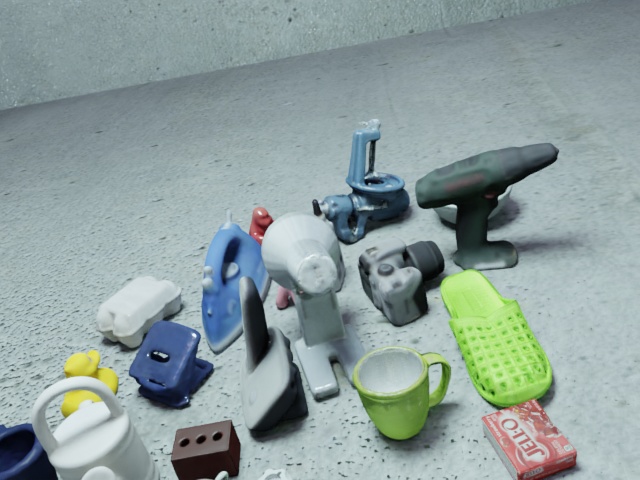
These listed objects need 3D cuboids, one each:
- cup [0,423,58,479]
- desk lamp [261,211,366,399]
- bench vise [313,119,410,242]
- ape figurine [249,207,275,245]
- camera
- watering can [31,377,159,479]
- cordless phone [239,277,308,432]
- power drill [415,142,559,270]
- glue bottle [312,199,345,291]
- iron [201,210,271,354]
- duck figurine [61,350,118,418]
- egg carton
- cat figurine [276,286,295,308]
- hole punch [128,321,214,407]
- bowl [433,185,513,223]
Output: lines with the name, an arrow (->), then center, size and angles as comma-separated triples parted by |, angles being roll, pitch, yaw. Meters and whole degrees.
cup -> -0.395, 0.302, 0.759 | 0.092, 0.095, 0.117 | -34, 36, -31
desk lamp -> -0.004, 0.082, 0.849 | 0.118, 0.214, 0.202 | -18, 31, -8
bench vise -> 0.084, -0.115, 1.133 | 0.121, 0.220, 0.208 | 17, 42, 41
ape figurine -> -0.118, -0.025, 1.192 | 0.075, 0.092, 0.078 | 15, 41, 39
camera -> 0.143, 0.049, 0.957 | 0.137, 0.101, 0.142 | -20, 31, -12
watering can -> -0.272, 0.250, 0.698 | 0.172, 0.194, 0.101 | 15, 41, 39
cordless phone -> -0.085, 0.154, 0.790 | 0.094, 0.185, 0.147 | -18, 31, -7
power drill -> 0.281, -0.055, 0.967 | 0.229, 0.209, 0.075 | -7, 31, 12
glue bottle -> 0.009, 0.004, 1.014 | 0.037, 0.173, 0.078 | -4, 32, 17
iron -> -0.169, 0.063, 1.018 | 0.118, 0.142, 0.258 | -7, 31, 11
duck figurine -> -0.370, 0.220, 0.893 | 0.077, 0.086, 0.104 | -2, 33, 20
egg carton -> -0.329, 0.127, 1.047 | 0.107, 0.069, 0.150 | 8, 37, 33
cat figurine -> -0.047, 0.043, 1.026 | 0.067, 0.118, 0.128 | -2, 32, 18
hole punch -> -0.234, 0.189, 0.884 | 0.108, 0.091, 0.101 | 7, 36, 30
bowl -> 0.293, -0.077, 1.132 | 0.167, 0.075, 0.167 | -10, 31, 6
